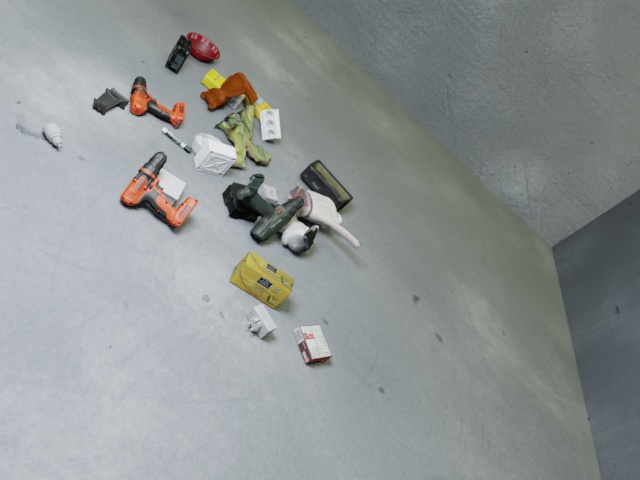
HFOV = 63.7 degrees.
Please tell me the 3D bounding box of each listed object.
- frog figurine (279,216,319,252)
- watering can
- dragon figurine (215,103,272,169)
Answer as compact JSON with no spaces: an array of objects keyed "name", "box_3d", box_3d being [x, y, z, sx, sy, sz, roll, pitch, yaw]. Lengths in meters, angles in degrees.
[{"name":"frog figurine","box_3d":[-0.098,-0.027,1.826,0.160,0.120,0.140,17,36,20]},{"name":"watering can","box_3d":[0.006,-0.099,1.960,0.223,0.103,0.354,16,25,-40]},{"name":"dragon figurine","box_3d":[-0.278,-0.397,2.028,0.240,0.121,0.419,57,32,-16]}]
